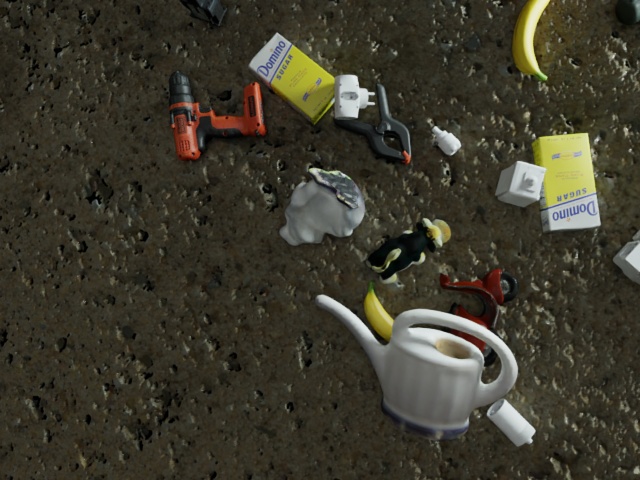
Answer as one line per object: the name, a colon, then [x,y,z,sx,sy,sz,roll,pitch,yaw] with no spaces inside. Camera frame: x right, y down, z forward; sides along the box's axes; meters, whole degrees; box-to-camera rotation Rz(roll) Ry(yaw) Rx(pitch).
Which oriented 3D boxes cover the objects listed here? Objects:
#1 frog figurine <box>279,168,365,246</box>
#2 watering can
frog figurine: [0.003,-0.049,0.972,0.137,0.125,0.156,33,123,-1]
watering can: [0.149,0.214,0.884,0.348,0.105,0.221,12,109,16]
